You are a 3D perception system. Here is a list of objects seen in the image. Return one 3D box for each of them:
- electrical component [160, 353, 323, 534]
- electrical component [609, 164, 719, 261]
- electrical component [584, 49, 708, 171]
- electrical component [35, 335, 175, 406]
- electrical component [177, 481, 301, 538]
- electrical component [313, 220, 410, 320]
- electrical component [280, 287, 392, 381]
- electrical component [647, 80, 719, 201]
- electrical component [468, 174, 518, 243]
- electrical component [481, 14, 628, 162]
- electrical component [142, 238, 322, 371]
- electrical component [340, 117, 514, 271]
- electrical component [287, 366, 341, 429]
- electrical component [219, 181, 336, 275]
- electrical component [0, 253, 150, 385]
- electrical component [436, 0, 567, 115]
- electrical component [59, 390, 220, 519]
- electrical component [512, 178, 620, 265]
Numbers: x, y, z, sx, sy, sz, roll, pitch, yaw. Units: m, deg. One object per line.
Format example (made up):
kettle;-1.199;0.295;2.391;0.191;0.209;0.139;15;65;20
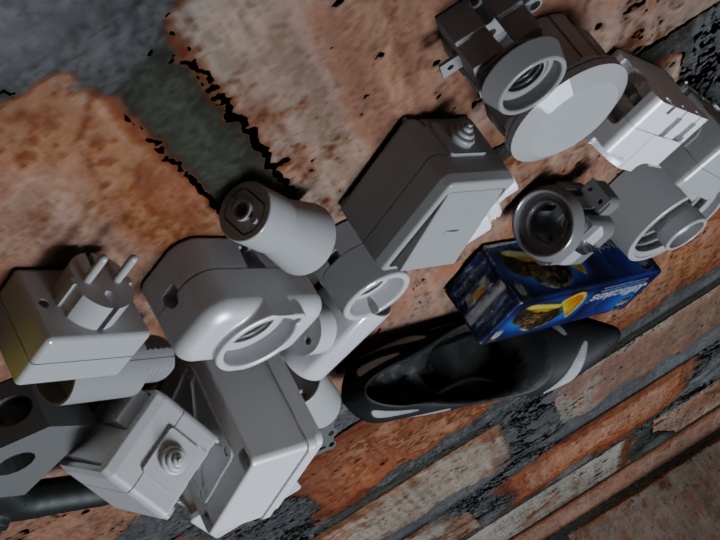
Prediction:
electrical component;-0.086;0.104;0.726;0.056;0.108;0.108;-12;149;-34
electrical component;0.257;-0.052;0.905;0.108;0.060;0.108;-26;156;-13
electrical component;0.185;-0.105;0.725;0.055;0.050;0.089;-45;154;27
electrical component;-0.147;0.054;0.636;0.081;0.043;0.043;-1;142;-50
electrical component;-0.107;0.181;0.926;0.100;0.048;0.099;-30;157;-5
electrical component;0.000;0.000;0.706;0.055;0.047;0.055;-27;156;-13
electrical component;-0.029;0.040;0.748;0.077;0.043;0.079;-45;156;28
electrical component;0.255;-0.093;0.820;0.061;0.061;0.096;-43;154;23
electrical component;0.075;-0.045;0.717;0.062;0.043;0.043;-32;157;-4
electrical component;0.112;-0.106;0.632;0.080;0.051;0.080;-27;156;-13
electrical component;-0.073;0.020;0.640;0.095;0.059;0.053;-1;142;-50
electrical component;0.045;-0.048;0.650;0.062;0.061;0.096;-8;147;-44
electrical component;-0.059;0.105;0.843;0.079;0.043;0.077;-31;157;-2
electrical component;-0.048;-0.025;0.607;0.044;0.044;0.065;-39;151;16
electrical component;-0.144;0.017;0.562;0.066;0.047;0.076;-1;141;-51
electrical component;0.075;-0.115;0.563;0.066;0.055;0.048;-33;156;1
electrical component;-0.140;0.112;0.677;0.096;0.061;0.061;-9;-137;55
electrical component;0.151;-0.035;0.812;0.078;0.058;0.057;-46;156;29
